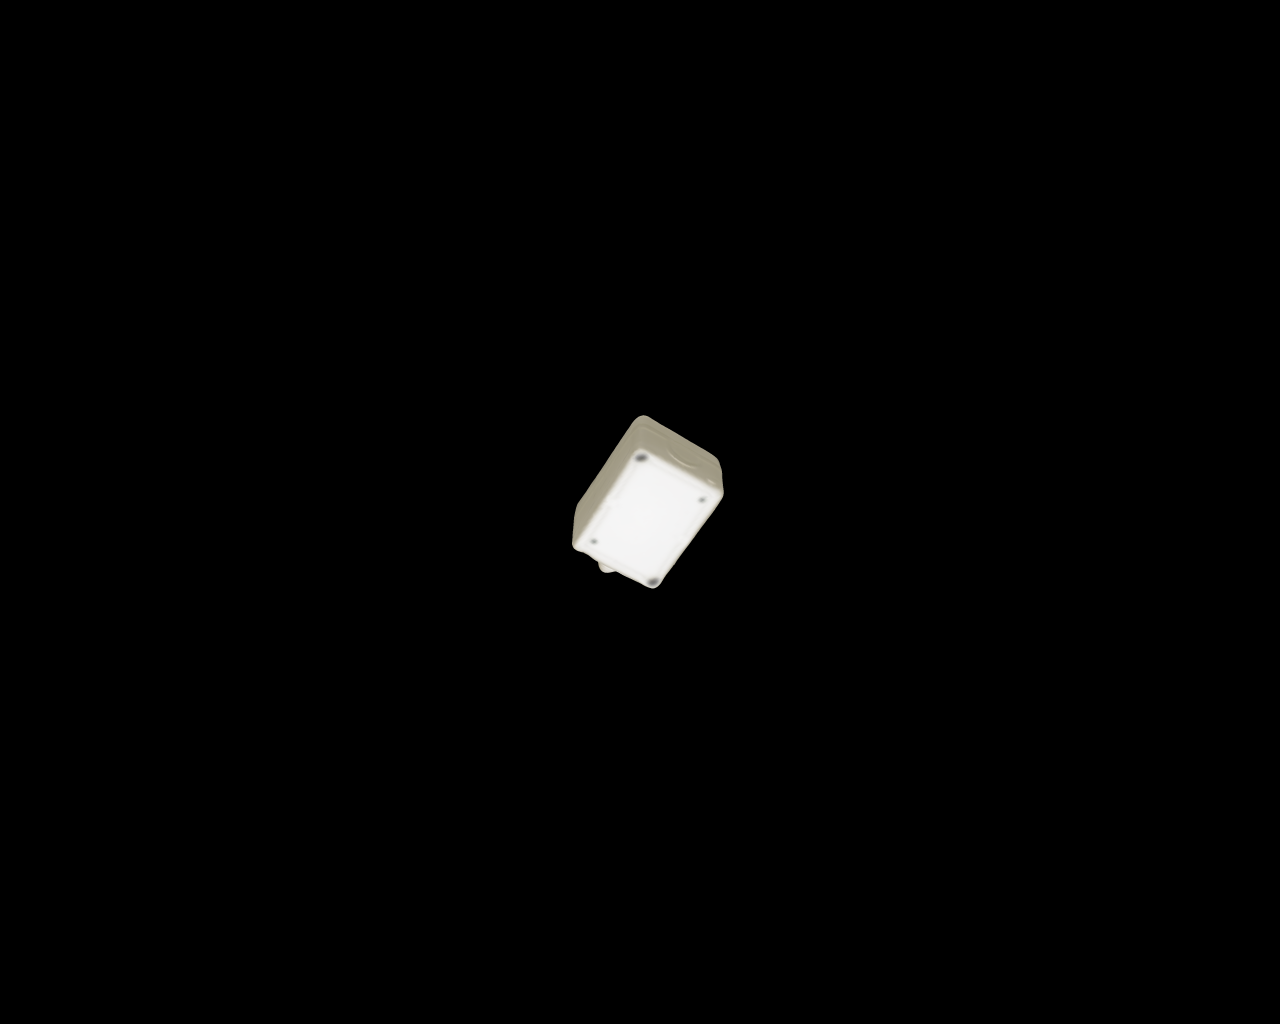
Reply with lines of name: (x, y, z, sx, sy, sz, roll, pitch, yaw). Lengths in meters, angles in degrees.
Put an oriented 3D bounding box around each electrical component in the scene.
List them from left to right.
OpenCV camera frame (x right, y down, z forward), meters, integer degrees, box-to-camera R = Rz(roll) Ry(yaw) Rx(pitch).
electrical component: (0.001, -0.003, 0.650, 0.062, 0.096, 0.061, 29, 24, -14)
